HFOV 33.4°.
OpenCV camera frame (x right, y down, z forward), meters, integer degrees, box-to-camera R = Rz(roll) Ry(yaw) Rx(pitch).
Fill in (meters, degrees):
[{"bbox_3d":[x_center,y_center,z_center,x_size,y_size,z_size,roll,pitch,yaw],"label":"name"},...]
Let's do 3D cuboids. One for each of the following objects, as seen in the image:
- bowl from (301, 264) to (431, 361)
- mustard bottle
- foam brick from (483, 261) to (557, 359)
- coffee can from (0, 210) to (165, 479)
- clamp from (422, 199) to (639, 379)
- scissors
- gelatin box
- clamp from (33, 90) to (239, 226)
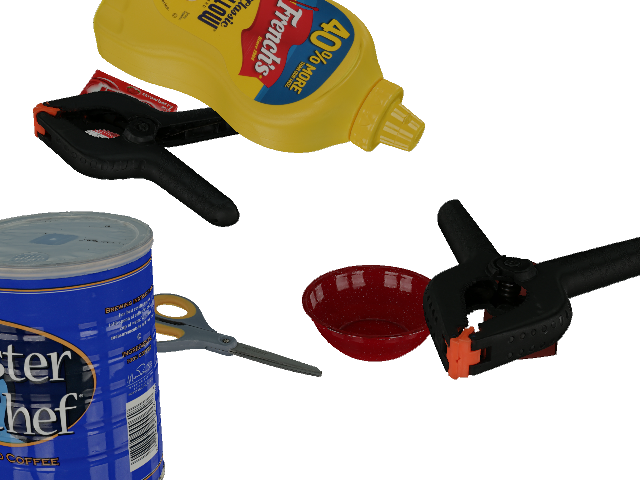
[{"bbox_3d":[0.060,0.088,1.191,0.162,0.055,0.162,0,27,0],"label":"bowl"},{"bbox_3d":[-0.027,-0.104,0.611,0.192,0.096,0.058,30,-26,10],"label":"mustard bottle"},{"bbox_3d":[0.186,0.064,0.985,0.051,0.078,0.053,-6,19,-24],"label":"foam brick"},{"bbox_3d":[-0.138,0.064,0.573,0.103,0.140,0.103,-1,16,0],"label":"coffee can"},{"bbox_3d":[0.119,0.027,0.715,0.165,0.036,0.209,15,30,30],"label":"clamp"},{"bbox_3d":[-0.095,0.088,1.024,0.202,0.016,0.096,7,30,2],"label":"scissors"},{"bbox_3d":[-0.194,-0.119,1.036,0.089,0.073,0.030,25,-41,-2],"label":"gelatin box"},{"bbox_3d":[-0.126,-0.079,0.804,0.171,0.039,0.120,20,43,1],"label":"clamp"}]
